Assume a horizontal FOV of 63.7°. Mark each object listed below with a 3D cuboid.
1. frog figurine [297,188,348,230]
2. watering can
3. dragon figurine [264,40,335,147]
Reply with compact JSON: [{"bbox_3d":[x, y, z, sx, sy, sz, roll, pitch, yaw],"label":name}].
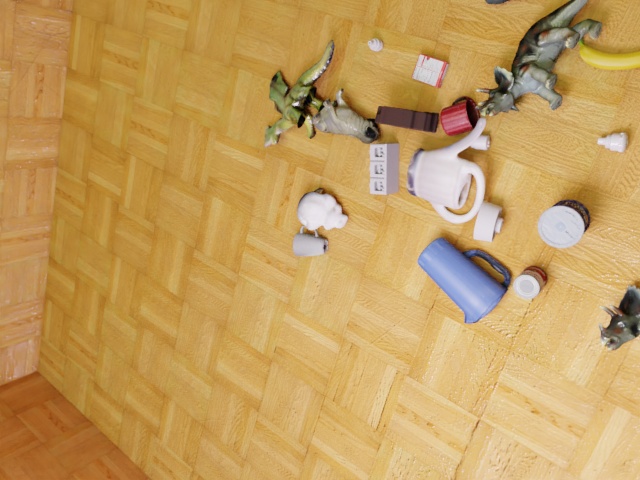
[{"bbox_3d":[0.005,-0.085,1.689,0.136,0.121,0.162,-50,58,9],"label":"frog figurine"},{"bbox_3d":[0.349,-0.199,1.415,0.226,0.106,0.339,21,135,30],"label":"watering can"},{"bbox_3d":[-0.092,-0.485,1.702,0.246,0.122,0.404,35,114,32],"label":"dragon figurine"}]
